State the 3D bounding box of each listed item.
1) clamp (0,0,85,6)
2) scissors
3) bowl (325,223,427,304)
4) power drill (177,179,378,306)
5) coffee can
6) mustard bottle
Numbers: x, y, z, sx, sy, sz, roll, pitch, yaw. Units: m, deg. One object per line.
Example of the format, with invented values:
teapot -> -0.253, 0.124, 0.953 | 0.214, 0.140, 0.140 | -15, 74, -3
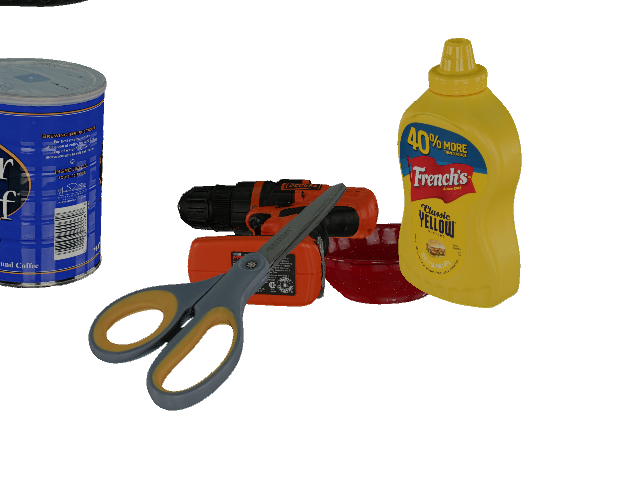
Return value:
clamp -> -0.124, -0.158, 0.587 | 0.171, 0.039, 0.120 | -10, 25, -26
scissors -> -0.061, 0.019, 0.625 | 0.096, 0.016, 0.201 | 10, 42, 17
bowl -> 0.067, 0.026, 1.087 | 0.162, 0.055, 0.162 | -3, 13, 1
power drill -> -0.051, -0.007, 0.905 | 0.184, 0.057, 0.187 | 0, 21, 10
coffee can -> -0.207, -0.051, 0.767 | 0.103, 0.140, 0.103 | 5, 23, -2
mustard bottle -> 0.100, -0.051, 0.774 | 0.058, 0.192, 0.096 | -24, 33, -37
